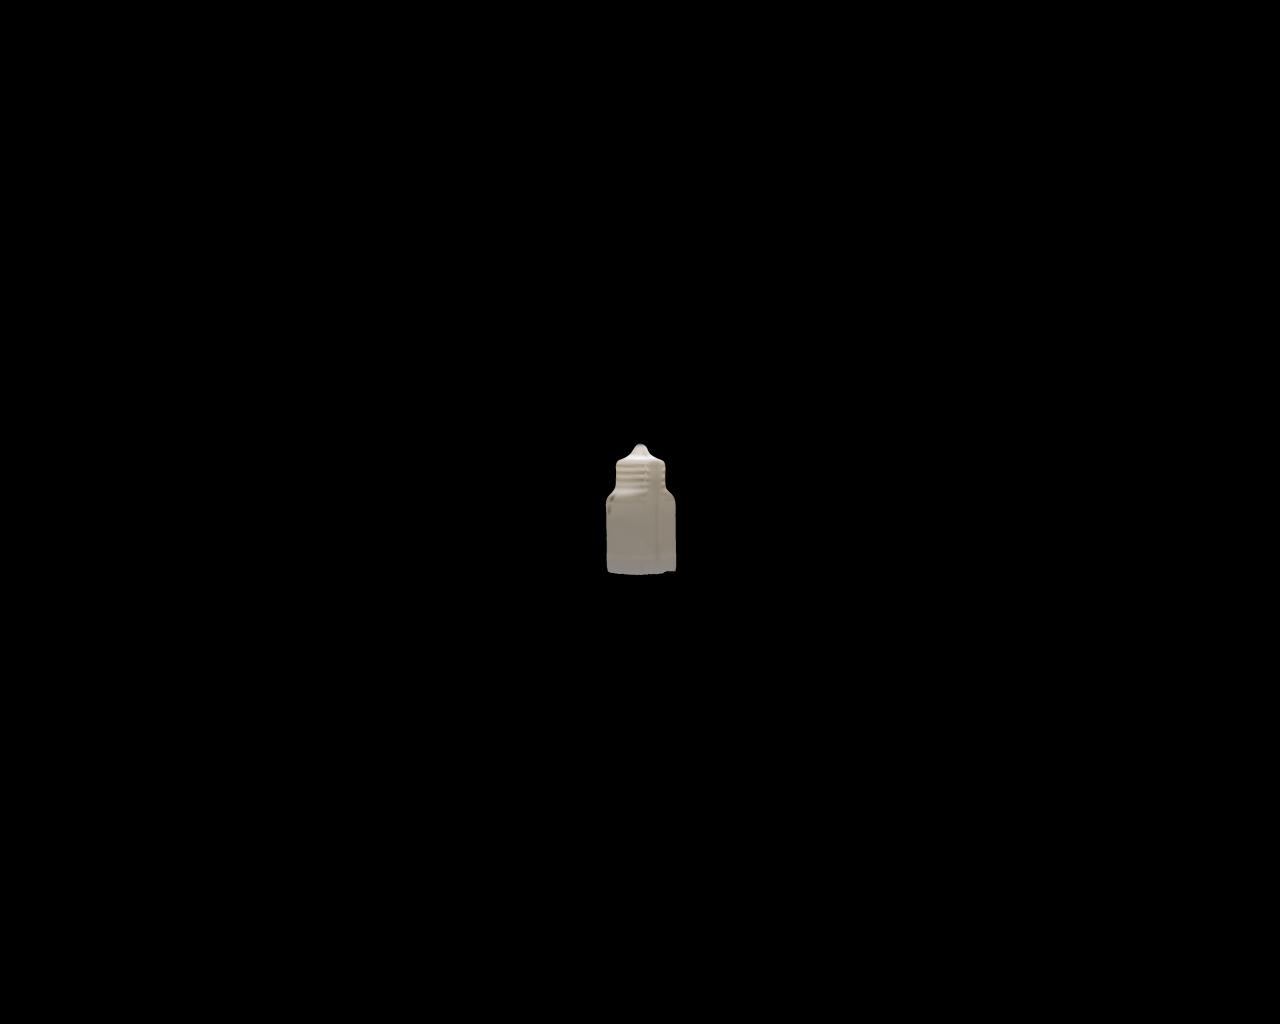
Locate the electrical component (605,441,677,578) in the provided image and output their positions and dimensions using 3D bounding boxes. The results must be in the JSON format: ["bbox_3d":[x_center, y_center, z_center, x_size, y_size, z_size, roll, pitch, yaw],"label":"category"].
[{"bbox_3d":[0.001,-0.003,0.650,0.043,0.081,0.043,0,3,0],"label":"electrical component"}]
